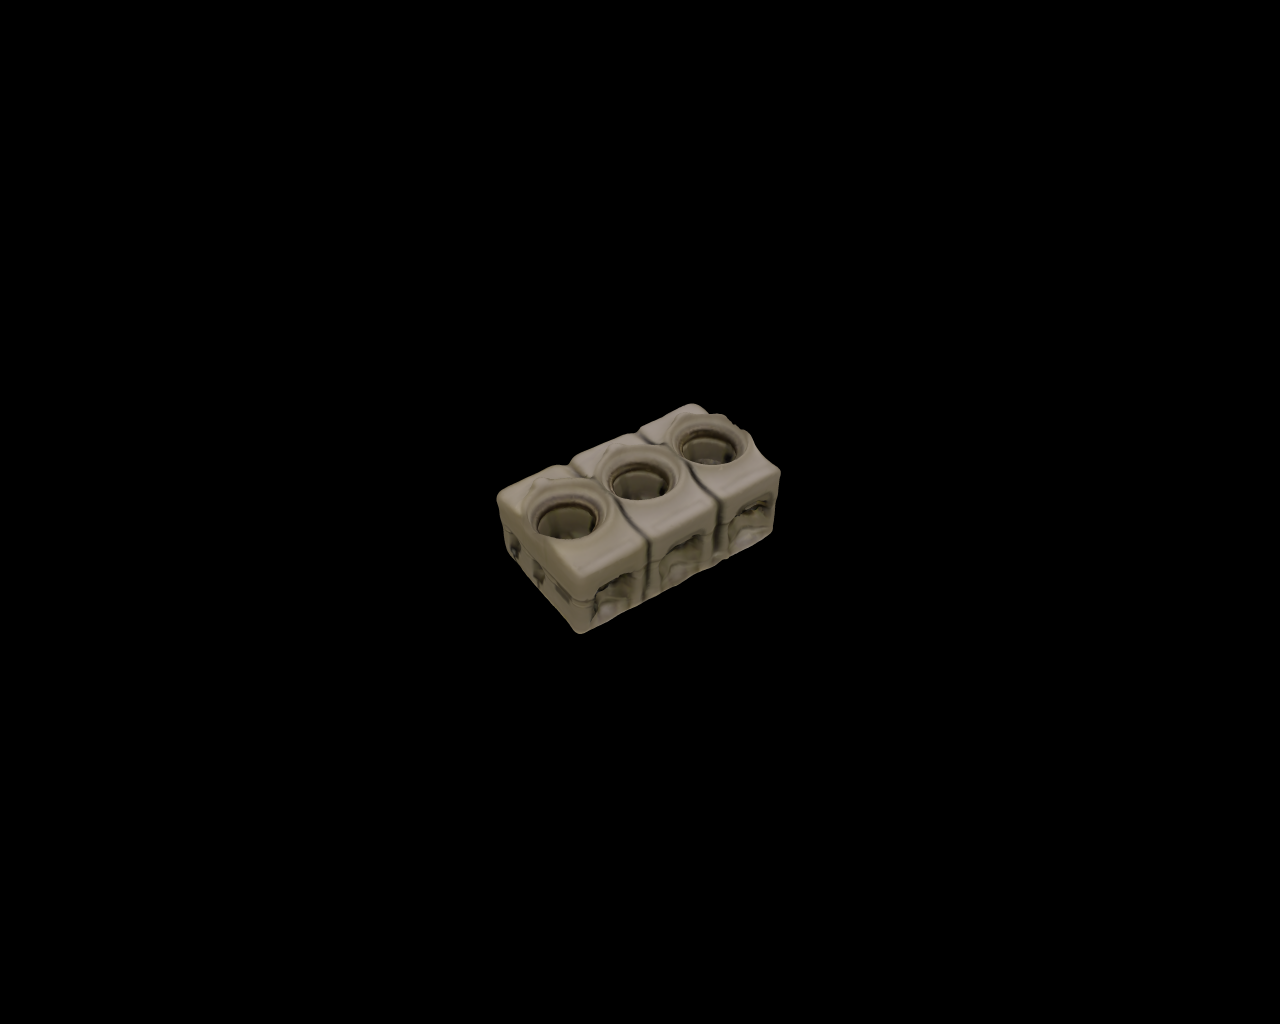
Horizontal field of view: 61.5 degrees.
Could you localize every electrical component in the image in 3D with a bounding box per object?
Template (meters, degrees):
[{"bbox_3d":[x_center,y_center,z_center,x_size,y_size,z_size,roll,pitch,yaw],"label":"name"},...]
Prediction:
[{"bbox_3d":[0.001,-0.003,0.650,0.150,0.061,0.089,-27,50,-25],"label":"electrical component"}]
